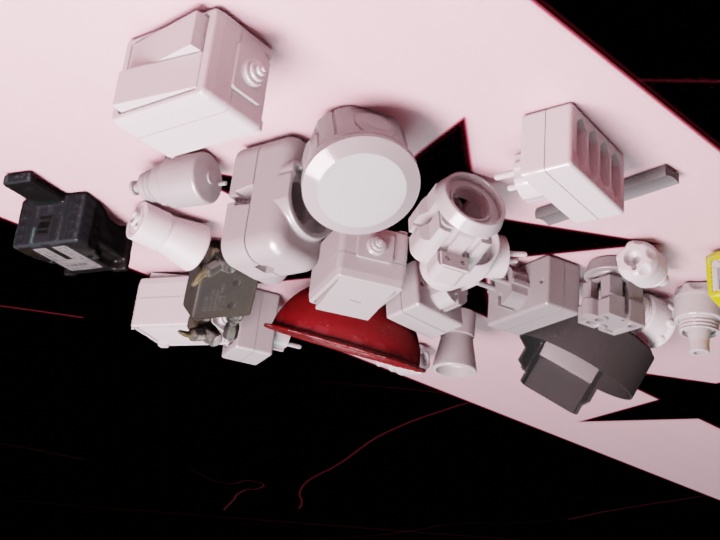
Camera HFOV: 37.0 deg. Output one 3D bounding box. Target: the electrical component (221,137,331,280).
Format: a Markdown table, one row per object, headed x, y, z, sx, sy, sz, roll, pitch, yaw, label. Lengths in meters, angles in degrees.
| x | y | z | sx | sy | sz | roll | pitch | yaw | label |
| --- | --- | --- | --- | --- | --- | --- | --- | --- | --- |
| -0.057 | -0.045 | 0.784 | 0.059 | 0.095 | 0.054 | -10 | 152 | 35 | electrical component |

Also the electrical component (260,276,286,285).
| x | y | z | sx | sy | sz | roll | pitch | yaw | label |
| --- | --- | --- | --- | --- | --- | --- | --- | --- | --- |
| -0.080 | -0.007 | 0.960 | 0.040 | 0.040 | 0.078 | 5 | 158 | 4 | electrical component |

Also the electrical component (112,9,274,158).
| x | y | z | sx | sy | sz | roll | pitch | yaw | label |
| --- | --- | --- | --- | --- | --- | --- | --- | --- | --- |
| -0.101 | -0.117 | 0.664 | 0.096 | 0.061 | 0.061 | -10 | 153 | 35 | electrical component |

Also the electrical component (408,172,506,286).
| x | y | z | sx | sy | sz | roll | pitch | yaw | label |
| --- | --- | --- | --- | --- | --- | --- | --- | --- | --- |
| 0.073 | -0.036 | 0.810 | 0.058 | 0.078 | 0.057 | 16 | 137 | -19 | electrical component |

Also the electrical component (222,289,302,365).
| x | y | z | sx | sy | sz | roll | pitch | yaw | label |
| --- | --- | --- | --- | --- | --- | --- | --- | --- | --- |
| -0.094 | 0.062 | 1.099 | 0.077 | 0.065 | 0.047 | 15 | 157 | -21 | electrical component |

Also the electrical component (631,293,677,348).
| x | y | z | sx | sy | sz | roll | pitch | yaw | label |
| --- | --- | --- | --- | --- | --- | --- | --- | --- | --- |
| 0.256 | 0.041 | 0.986 | 0.062 | 0.048 | 0.048 | 25 | 152 | -23 | electrical component |

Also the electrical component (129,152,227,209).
| x | y | z | sx | sy | sz | roll | pitch | yaw | label |
| --- | --- | --- | --- | --- | --- | --- | --- | --- | --- |
| -0.143 | -0.067 | 0.827 | 0.078 | 0.040 | 0.040 | -5 | 156 | 27 | electrical component |

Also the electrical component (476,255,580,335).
| x | y | z | sx | sy | sz | roll | pitch | yaw | label |
| --- | --- | --- | --- | --- | --- | --- | --- | --- | --- |
| 0.139 | 0.018 | 0.955 | 0.076 | 0.047 | 0.083 | 18 | 155 | -27 | electrical component |

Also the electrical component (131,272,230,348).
| x | y | z | sx | sy | sz | roll | pitch | yaw | label |
| --- | --- | --- | --- | --- | --- | --- | --- | --- | --- |
| -0.167 | 0.038 | 1.066 | 0.096 | 0.061 | 0.061 | -3 | 156 | 22 | electrical component |

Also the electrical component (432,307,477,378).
| x | y | z | sx | sy | sz | roll | pitch | yaw | label |
| --- | --- | --- | --- | --- | --- | --- | --- | --- | --- |
| 0.096 | 0.070 | 1.068 | 0.044 | 0.065 | 0.044 | 6 | 158 | 2 | electrical component |

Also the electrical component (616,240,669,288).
| x | y | z | sx | sy | sz | roll | pitch | yaw | label |
| --- | --- | --- | --- | --- | --- | --- | --- | --- | --- |
| 0.241 | -0.001 | 0.898 | 0.035 | 0.035 | 0.061 | -11 | 155 | 37 | electrical component |

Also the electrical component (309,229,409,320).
| x | y | z | sx | sy | sz | roll | pitch | yaw | label |
| --- | --- | --- | --- | --- | --- | --- | --- | --- | --- |
| 0.000 | 0.000 | 0.928 | 0.062 | 0.061 | 0.096 | 13 | 157 | -17 | electrical component |

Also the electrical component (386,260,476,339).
| x | y | z | sx | sy | sz | roll | pitch | yaw | label |
| --- | --- | --- | --- | --- | --- | --- | --- | --- | --- |
| 0.072 | 0.021 | 0.980 | 0.077 | 0.047 | 0.066 | -26 | 143 | 35 | electrical component |

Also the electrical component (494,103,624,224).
| x | y | z | sx | sy | sz | roll | pitch | yaw | label |
| --- | --- | --- | --- | --- | --- | --- | --- | --- | --- |
| 0.131 | -0.068 | 0.743 | 0.076 | 0.047 | 0.083 | -12 | 152 | 35 | electrical component |

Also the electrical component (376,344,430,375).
| x | y | z | sx | sy | sz | roll | pitch | yaw | label |
| --- | --- | --- | --- | --- | --- | --- | --- | --- | --- |
| 0.046 | 0.101 | 1.202 | 0.061 | 0.035 | 0.035 | -6 | 155 | 34 | electrical component |

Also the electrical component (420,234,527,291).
| x | y | z | sx | sy | sz | roll | pitch | yaw | label |
| --- | --- | --- | --- | --- | --- | --- | --- | --- | --- |
| 0.099 | -0.012 | 0.896 | 0.079 | 0.043 | 0.077 | 2 | 164 | -15 | electrical component |

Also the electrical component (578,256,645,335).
| x | y | z | sx | sy | sz | roll | pitch | yaw | label |
| --- | --- | --- | --- | --- | --- | --- | --- | --- | --- |
| 0.218 | 0.021 | 0.929 | 0.066 | 0.055 | 0.048 | 19 | 155 | -29 | electrical component |

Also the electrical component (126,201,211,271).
| x | y | z | sx | sy | sz | roll | pitch | yaw | label |
| --- | --- | --- | --- | --- | --- | --- | --- | --- | --- |
| -0.167 | -0.031 | 0.923 | 0.065 | 0.044 | 0.044 | 27 | 151 | -32 | electrical component |

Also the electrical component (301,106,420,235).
| x | y | z | sx | sy | sz | roll | pitch | yaw | label |
| --- | --- | --- | --- | --- | --- | --- | --- | --- | --- |
| -0.001 | -0.068 | 0.737 | 0.080 | 0.051 | 0.080 | -4 | 129 | -4 | electrical component |

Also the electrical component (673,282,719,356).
| x | y | z | sx | sy | sz | roll | pitch | yaw | label |
| --- | --- | --- | --- | --- | --- | --- | --- | --- | --- |
| 0.301 | 0.045 | 0.956 | 0.043 | 0.062 | 0.043 | 5 | 158 | 2 | electrical component |
